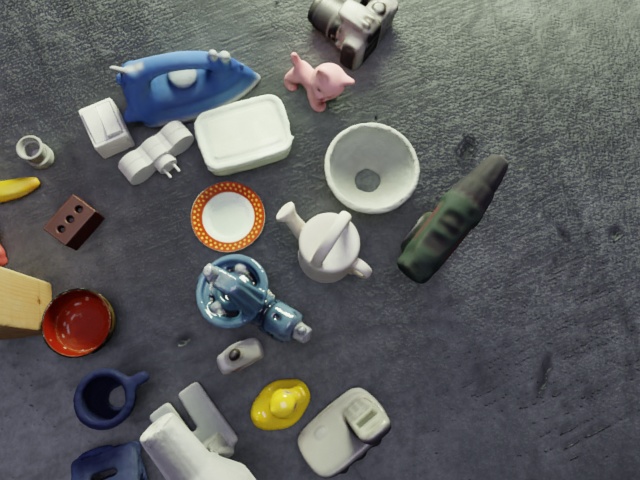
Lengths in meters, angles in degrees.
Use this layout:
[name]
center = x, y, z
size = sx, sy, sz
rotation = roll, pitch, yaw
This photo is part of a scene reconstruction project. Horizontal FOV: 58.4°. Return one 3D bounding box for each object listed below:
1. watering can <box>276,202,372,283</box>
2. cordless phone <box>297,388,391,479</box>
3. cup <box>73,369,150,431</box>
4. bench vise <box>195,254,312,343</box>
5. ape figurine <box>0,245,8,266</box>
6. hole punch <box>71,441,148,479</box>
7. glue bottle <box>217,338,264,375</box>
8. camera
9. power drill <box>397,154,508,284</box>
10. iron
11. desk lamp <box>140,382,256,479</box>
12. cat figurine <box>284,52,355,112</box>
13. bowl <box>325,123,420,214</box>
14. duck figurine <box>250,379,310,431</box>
[watering can]
center = 0.007, 0.005, 0.931
size = 0.173, 0.194, 0.101
rotation = 13, 77, 0
[cordless phone]
center = 0.041, 0.300, 0.873
size = 0.148, 0.185, 0.094
rotation = -41, 82, -10
[cup]
center = -0.319, 0.244, 0.913
size = 0.118, 0.095, 0.091
rotation = -30, 81, -9
[bench vise]
center = -0.104, 0.085, 0.895
size = 0.207, 0.219, 0.121
rotation = 12, 77, 0
[ape figurine]
center = -0.573, 0.008, 0.952
size = 0.076, 0.092, 0.078
rotation = 15, 77, 1
[hole punch]
center = -0.330, 0.371, 0.886
size = 0.108, 0.091, 0.101
rotation = -16, 79, -6
[glue bottle]
center = -0.129, 0.182, 0.896
size = 0.078, 0.173, 0.037
rotation = -29, 80, -8
[camera]
center = 0.057, -0.422, 1.075
size = 0.137, 0.101, 0.143
rotation = 35, 78, 5
[power drill]
center = 0.204, -0.023, 0.940
size = 0.075, 0.208, 0.230
rotation = 37, 78, 6
[iron]
center = -0.235, -0.292, 1.011
size = 0.258, 0.141, 0.118
rotation = -15, 79, -6
[desk lamp]
center = -0.183, 0.324, 0.842
size = 0.118, 0.213, 0.203
rotation = -37, 82, -10
[cat figurine]
center = -0.003, -0.294, 1.035
size = 0.127, 0.117, 0.067
rotation = 37, 79, 5
[bowl]
center = 0.088, -0.119, 1.024
size = 0.167, 0.074, 0.167
rotation = 1, 78, -3
[duck figurine]
center = -0.064, 0.268, 0.925
size = 0.104, 0.086, 0.077
rotation = -29, 80, -8
